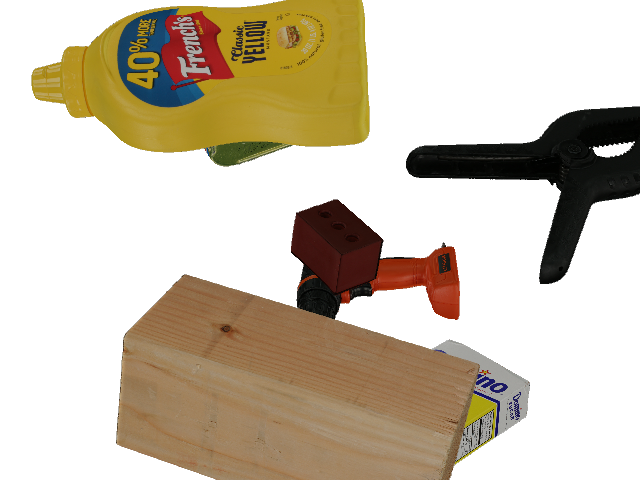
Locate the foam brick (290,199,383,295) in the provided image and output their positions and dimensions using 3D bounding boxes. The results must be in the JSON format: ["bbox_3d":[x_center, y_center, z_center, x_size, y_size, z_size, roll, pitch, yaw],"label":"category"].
[{"bbox_3d":[0.015,0.005,1.033,0.052,0.051,0.078,-21,45,-31],"label":"foam brick"}]

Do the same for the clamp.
[{"bbox_3d":[0.193,-0.048,0.809,0.209,0.036,0.165,-20,46,-18],"label":"clamp"}]

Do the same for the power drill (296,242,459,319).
[{"bbox_3d":[0.066,0.056,1.240,0.187,0.057,0.184,0,28,5],"label":"power drill"}]

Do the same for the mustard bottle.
[{"bbox_3d":[-0.069,-0.094,0.610,0.191,0.096,0.058,-3,-35,3],"label":"mustard bottle"}]

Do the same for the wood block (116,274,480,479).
[{"bbox_3d":[-0.014,0.104,0.678,0.206,0.090,0.090,16,29,13],"label":"wood block"}]

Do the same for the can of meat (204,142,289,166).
[{"bbox_3d":[-0.057,-0.111,0.824,0.102,0.084,0.057,-22,-36,-16],"label":"can of meat"}]

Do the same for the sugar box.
[{"bbox_3d":[0.082,0.148,0.884,0.175,0.048,0.093,-27,39,-34],"label":"sugar box"}]
